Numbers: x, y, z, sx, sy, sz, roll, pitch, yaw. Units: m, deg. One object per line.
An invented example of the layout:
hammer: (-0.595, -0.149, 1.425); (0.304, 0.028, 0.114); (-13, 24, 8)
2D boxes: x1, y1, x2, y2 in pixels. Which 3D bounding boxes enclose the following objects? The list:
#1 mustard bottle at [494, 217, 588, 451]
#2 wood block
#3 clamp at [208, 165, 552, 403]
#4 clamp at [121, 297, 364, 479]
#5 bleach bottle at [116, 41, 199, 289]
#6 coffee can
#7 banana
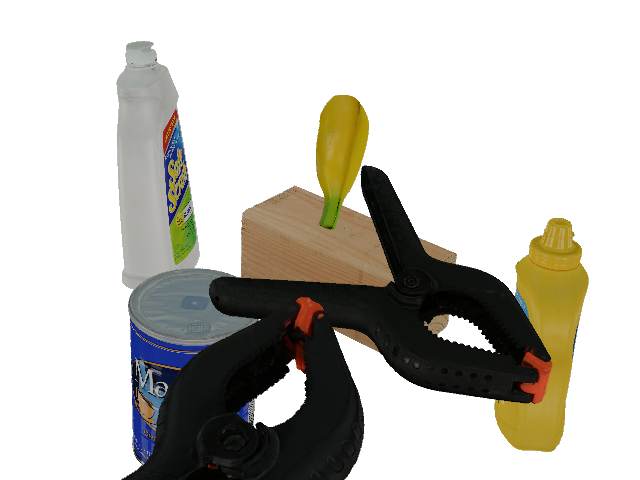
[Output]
mustard bottle: (0.183, 0.071, 0.879); (0.058, 0.192, 0.096); (4, 26, 3)
wood block: (0.024, 0.030, 1.086); (0.206, 0.091, 0.090); (25, 36, 32)
clamp: (0.045, 0.041, 0.668); (0.164, 0.036, 0.210); (-33, 53, -28)
clamp: (-0.024, 0.091, 0.387); (0.120, 0.039, 0.171); (24, 49, 17)
bleach bottle: (-0.177, -0.079, 1.114); (0.068, 0.251, 0.102); (4, 26, 15)
coffee can: (-0.102, 0.108, 0.864); (0.103, 0.140, 0.103); (3, 29, -2)
banana: (0.013, -0.080, 0.838); (0.037, 0.070, 0.197); (24, 24, -7)
